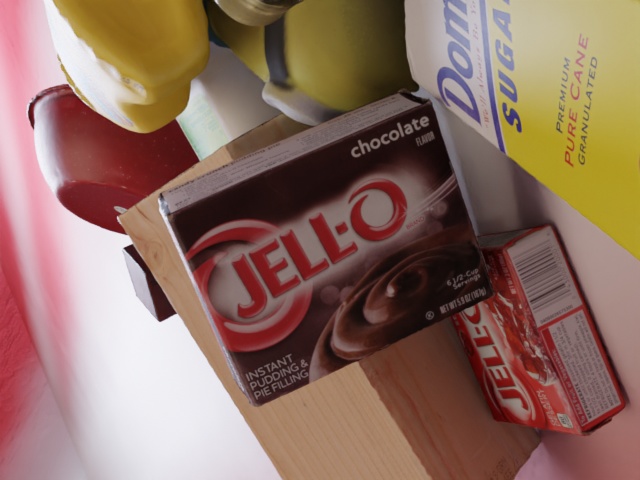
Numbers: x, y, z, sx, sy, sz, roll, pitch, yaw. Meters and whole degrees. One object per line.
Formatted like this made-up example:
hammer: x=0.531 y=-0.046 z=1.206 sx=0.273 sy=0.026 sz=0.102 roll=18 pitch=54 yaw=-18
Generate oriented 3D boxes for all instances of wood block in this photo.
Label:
wood block: x=0.007 y=0.044 z=0.525 sx=0.091 sy=0.090 sz=0.206 roll=-27 pitch=96 yaw=42

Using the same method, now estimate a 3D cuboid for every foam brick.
foam brick: x=-0.114 y=0.022 z=0.884 sx=0.051 sy=0.078 sz=0.053 roll=39 pitch=146 yaw=52

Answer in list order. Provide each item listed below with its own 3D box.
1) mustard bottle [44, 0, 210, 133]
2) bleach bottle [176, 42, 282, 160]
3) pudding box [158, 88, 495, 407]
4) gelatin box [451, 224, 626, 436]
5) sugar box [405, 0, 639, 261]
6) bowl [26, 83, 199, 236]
mustard bottle: x=-0.099 y=-0.100 z=0.521 sx=0.096 sy=0.058 sz=0.192 roll=54 pitch=168 yaw=-3
bleach bottle: x=-0.004 y=0.001 z=0.617 sx=0.251 sy=0.068 sz=0.103 roll=63 pitch=160 yaw=-1
pudding box: x=0.003 y=0.002 z=0.429 sx=0.090 sy=0.113 sz=0.039 roll=68 pitch=171 yaw=-24
gelatin box: x=0.089 y=0.041 z=0.477 sx=0.089 sy=0.030 sz=0.073 roll=67 pitch=160 yaw=-5
sugar box: x=0.091 y=-0.056 z=0.342 sx=0.176 sy=0.048 sz=0.093 roll=44 pitch=152 yaw=41
bowl: x=-0.131 y=-0.044 z=0.740 sx=0.162 sy=0.162 sz=0.055 roll=126 pitch=159 yaw=-67
